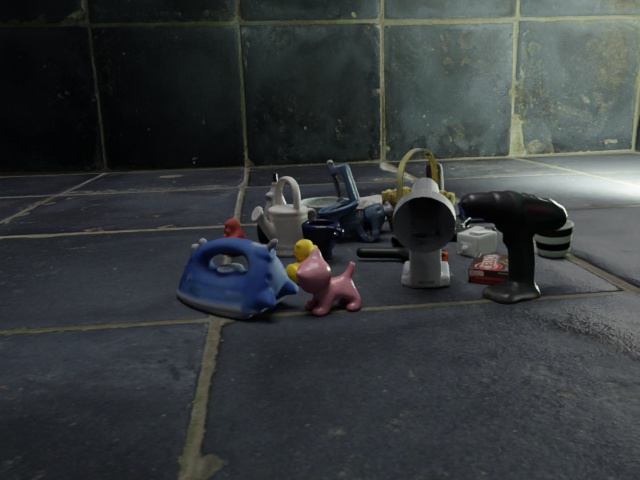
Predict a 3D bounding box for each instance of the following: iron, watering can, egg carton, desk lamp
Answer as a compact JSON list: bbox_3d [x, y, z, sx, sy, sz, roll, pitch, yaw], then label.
[{"bbox_3d":[-0.174,0.056,1.072,0.257,0.141,0.119,5,16,26],"label":"iron"},{"bbox_3d":[-0.084,-0.060,1.425,0.100,0.194,0.173,7,17,32],"label":"watering can"},{"bbox_3d":[0.179,-0.101,1.823,0.151,0.069,0.107,-13,18,-38],"label":"egg carton"},{"bbox_3d":[0.209,-0.012,1.157,0.117,0.214,0.203,1,14,10],"label":"desk lamp"}]

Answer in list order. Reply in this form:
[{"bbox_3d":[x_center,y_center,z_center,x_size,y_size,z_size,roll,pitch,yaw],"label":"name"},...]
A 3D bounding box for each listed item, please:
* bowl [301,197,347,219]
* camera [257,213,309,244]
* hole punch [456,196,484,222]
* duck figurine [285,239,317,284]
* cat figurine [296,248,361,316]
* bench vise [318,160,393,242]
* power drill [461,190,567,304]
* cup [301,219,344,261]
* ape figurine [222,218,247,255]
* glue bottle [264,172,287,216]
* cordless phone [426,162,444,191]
[{"bbox_3d":[0.019,-0.084,1.761,0.167,0.075,0.167,-1,14,1],"label":"bowl"},{"bbox_3d":[-0.102,-0.041,1.546,0.137,0.101,0.143,-6,14,-16],"label":"camera"},{"bbox_3d":[0.479,-0.106,1.764,0.108,0.091,0.101,-2,14,0],"label":"hole punch"},{"bbox_3d":[-0.037,0.043,1.229,0.077,0.086,0.105,8,17,33],"label":"duck figurine"},{"bbox_3d":[0.010,0.072,1.039,0.128,0.118,0.067,-7,15,-22],"label":"cat figurine"},{"bbox_3d":[0.087,-0.108,1.548,0.207,0.220,0.121,-4,14,-9],"label":"bench vise"},{"bbox_3d":[0.359,0.007,1.074,0.230,0.208,0.075,-8,15,-24],"label":"power drill"},{"bbox_3d":[0.012,0.005,1.358,0.117,0.095,0.092,12,19,43],"label":"cup"},{"bbox_3d":[-0.220,-0.010,1.449,0.076,0.092,0.078,-2,14,-1],"label":"ape figurine"},{"bbox_3d":[-0.130,-0.113,1.690,0.078,0.173,0.037,-11,17,-33],"label":"glue bottle"},{"bbox_3d":[0.316,-0.147,1.754,0.147,0.185,0.094,7,16,30],"label":"cordless phone"}]
